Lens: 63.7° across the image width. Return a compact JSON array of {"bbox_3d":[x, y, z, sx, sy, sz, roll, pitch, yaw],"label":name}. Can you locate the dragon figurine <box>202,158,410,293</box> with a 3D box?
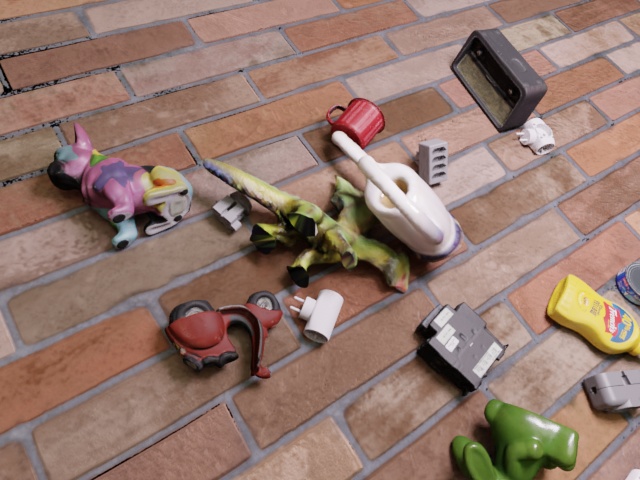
[{"bbox_3d":[0.003,-0.047,0.935,0.412,0.120,0.246,44,37,9],"label":"dragon figurine"}]

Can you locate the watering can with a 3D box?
[{"bbox_3d":[0.138,-0.084,0.943,0.221,0.103,0.354,41,11,-33],"label":"watering can"}]
